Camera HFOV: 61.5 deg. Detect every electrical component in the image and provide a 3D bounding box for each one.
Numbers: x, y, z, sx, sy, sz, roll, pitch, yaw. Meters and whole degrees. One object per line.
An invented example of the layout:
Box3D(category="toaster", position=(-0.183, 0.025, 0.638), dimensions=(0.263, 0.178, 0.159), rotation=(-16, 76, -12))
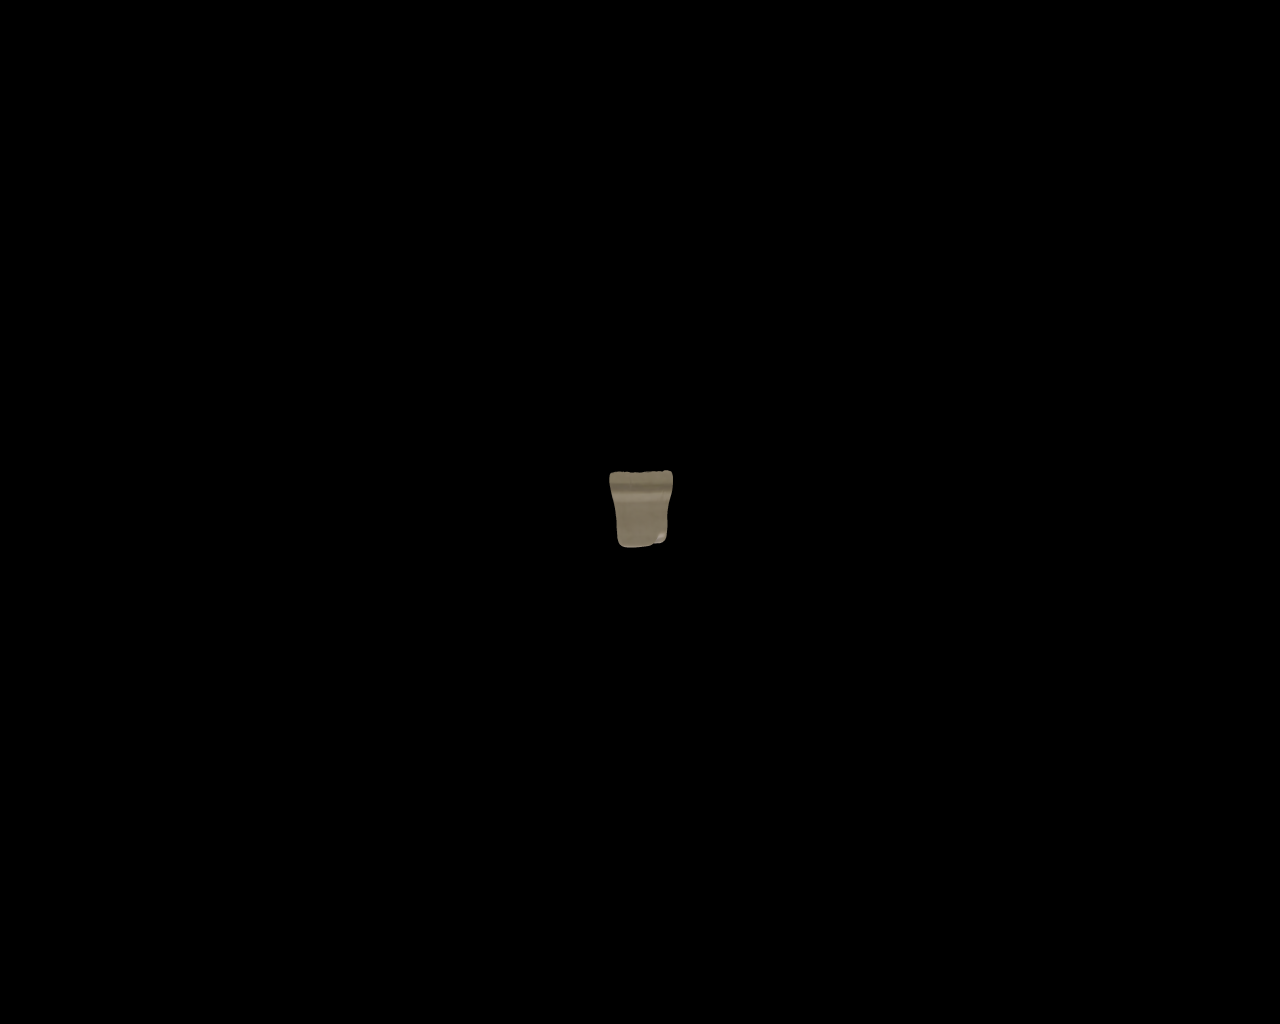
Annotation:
Box3D(category="electrical component", position=(0.001, -0.003, 0.650), dimensions=(0.040, 0.046, 0.040), rotation=(0, 2, 0))
